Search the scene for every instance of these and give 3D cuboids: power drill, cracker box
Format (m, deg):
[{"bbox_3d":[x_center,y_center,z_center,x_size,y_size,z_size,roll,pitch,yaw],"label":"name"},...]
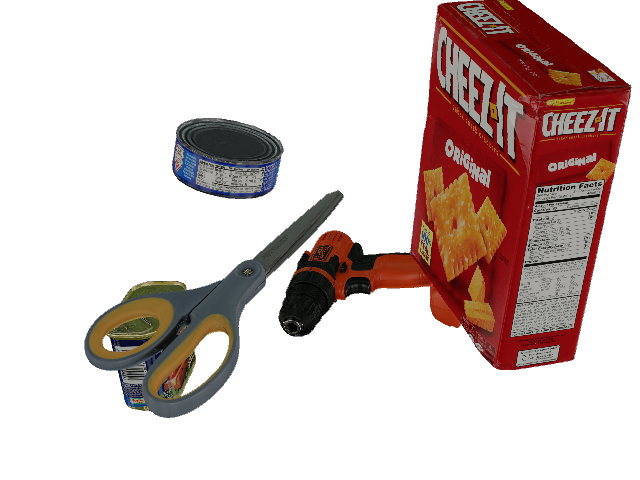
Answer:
[{"bbox_3d":[0.060,0.049,1.137,0.188,0.057,0.184,5,31,15],"label":"power drill"},{"bbox_3d":[0.129,-0.041,0.754,0.072,0.214,0.164,-8,34,-16],"label":"cracker box"}]

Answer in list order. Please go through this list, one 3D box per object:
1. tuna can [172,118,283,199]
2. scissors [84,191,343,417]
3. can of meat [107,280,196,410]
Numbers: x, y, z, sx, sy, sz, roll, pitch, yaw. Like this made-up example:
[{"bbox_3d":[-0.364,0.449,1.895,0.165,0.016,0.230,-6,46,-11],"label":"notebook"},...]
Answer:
[{"bbox_3d":[-0.074,-0.066,0.849,0.086,0.034,0.086,10,26,-5],"label":"tuna can"},{"bbox_3d":[-0.063,0.024,0.625,0.096,0.016,0.201,10,41,17],"label":"scissors"},{"bbox_3d":[-0.155,0.098,0.997,0.057,0.084,0.102,-2,25,11],"label":"can of meat"}]
